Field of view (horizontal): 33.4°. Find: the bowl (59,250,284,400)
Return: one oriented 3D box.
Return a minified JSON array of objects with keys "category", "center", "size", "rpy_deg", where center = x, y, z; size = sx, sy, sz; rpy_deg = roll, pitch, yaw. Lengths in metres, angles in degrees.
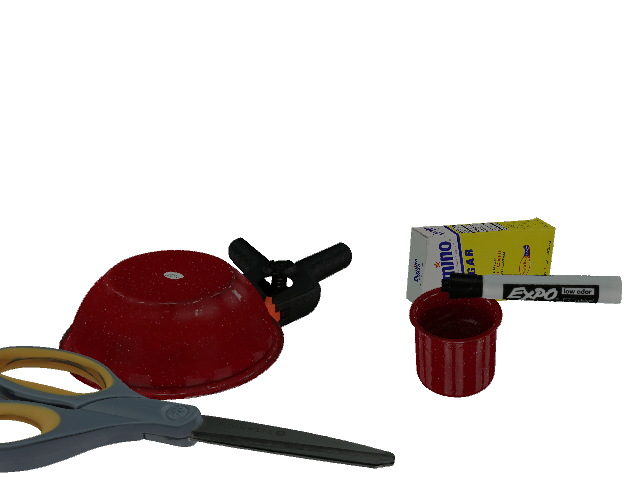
[{"category":"bowl","center":[-0.106,0.049,0.762],"size":[0.162,0.055,0.162],"rpy_deg":[1,23,-1]}]

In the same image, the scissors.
[{"category":"scissors","center":[-0.079,0.086,0.458],"size":[0.202,0.016,0.096],"rpy_deg":[14,27,26]}]

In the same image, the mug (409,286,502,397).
[{"category":"mug","center":[0.145,0.100,1.100],"size":[0.093,0.081,0.117],"rpy_deg":[16,39,29]}]

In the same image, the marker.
[{"category":"marker","center":[0.144,0.032,0.732],"size":[0.121,0.020,0.020],"rpy_deg":[1,0,7]}]

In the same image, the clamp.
[{"category":"clamp","center":[-0.046,0.035,0.983],"size":[0.120,0.039,0.171],"rpy_deg":[0,18,15]}]

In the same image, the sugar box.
[{"category":"sugar box","center":[0.192,0.027,1.280],"size":[0.176,0.093,0.048],"rpy_deg":[-6,20,-23]}]
